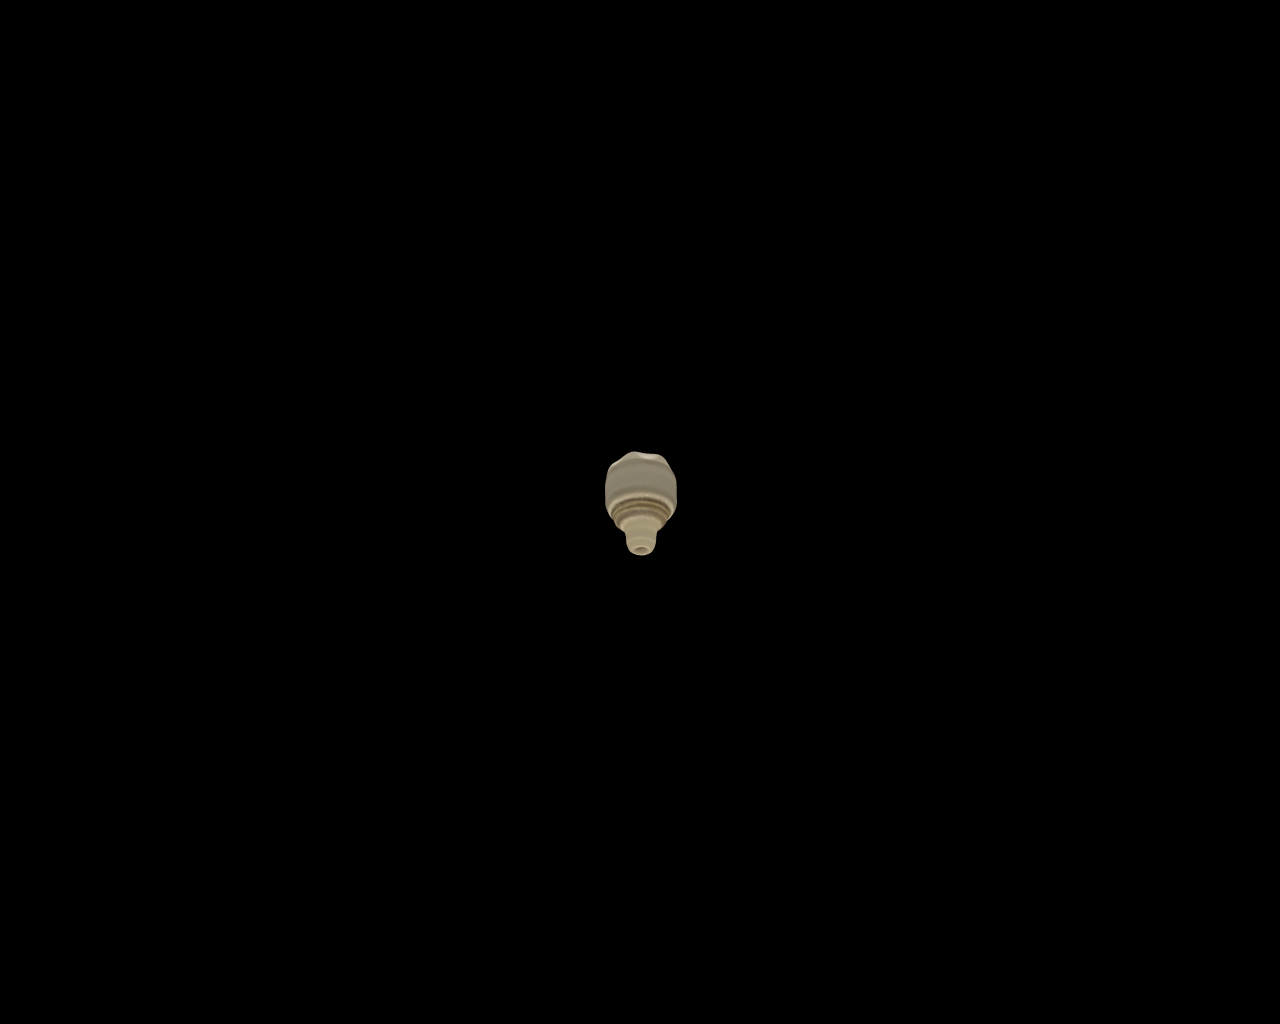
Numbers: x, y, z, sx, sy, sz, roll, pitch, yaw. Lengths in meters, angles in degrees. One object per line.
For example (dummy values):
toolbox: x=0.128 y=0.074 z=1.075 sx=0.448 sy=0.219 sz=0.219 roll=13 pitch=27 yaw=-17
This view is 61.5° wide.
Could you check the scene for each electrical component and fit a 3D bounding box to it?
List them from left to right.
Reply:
electrical component: x=0.001 y=-0.003 z=0.650 sx=0.043 sy=0.062 sz=0.043 roll=0 pitch=-31 yaw=0
